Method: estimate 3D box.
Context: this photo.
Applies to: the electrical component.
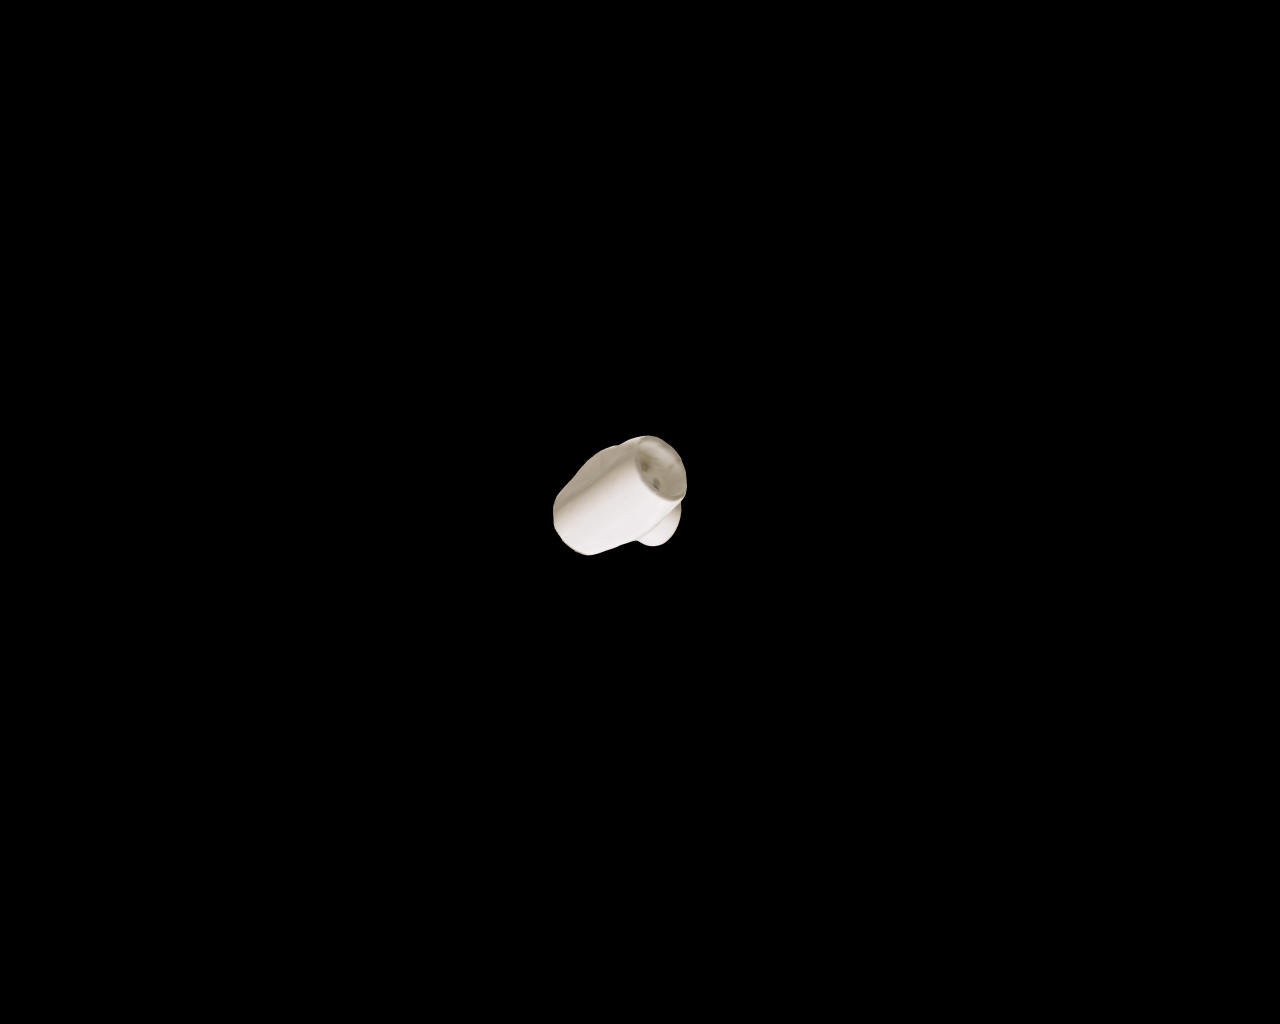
[{"bbox_3d":[0.001,-0.003,0.650,0.079,0.044,0.077,27,-44,-33],"label":"electrical component"}]
